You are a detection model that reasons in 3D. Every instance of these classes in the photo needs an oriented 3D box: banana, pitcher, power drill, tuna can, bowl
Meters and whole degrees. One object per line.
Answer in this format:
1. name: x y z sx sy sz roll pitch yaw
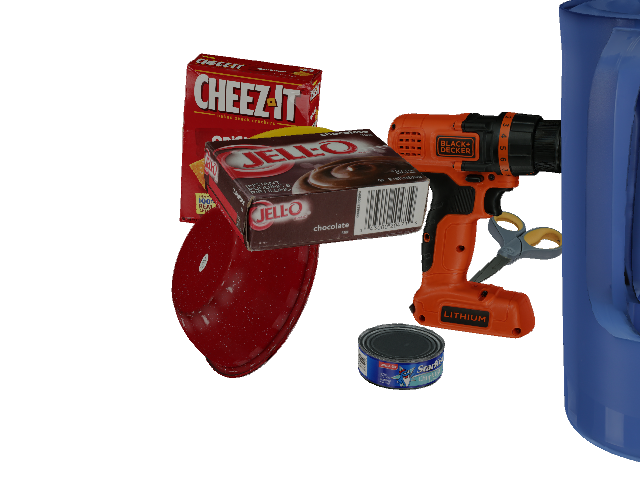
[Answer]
1. banana: -0.034 -0.088 1.107 0.197 0.037 0.070 -9 47 -34
2. pitcher: 0.183 -0.006 0.557 0.149 0.243 0.145 -4 18 -9
3. power drill: 0.147 -0.016 0.903 0.185 0.188 0.057 6 14 26
4. tuna can: 0.079 0.115 1.056 0.086 0.034 0.086 1 20 0
5. bowl: -0.071 0.025 0.845 0.055 0.162 0.162 23 -13 -32

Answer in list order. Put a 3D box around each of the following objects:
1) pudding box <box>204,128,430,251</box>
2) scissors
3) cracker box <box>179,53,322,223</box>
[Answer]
1. pudding box: -0.005 -0.033 0.638 0.113 0.039 0.090 -5 28 -21
2. scissors: 0.189 0.005 1.145 0.201 0.016 0.096 -12 38 -44
3. cracker box: -0.092 -0.119 1.372 0.164 0.214 0.072 9 23 7
